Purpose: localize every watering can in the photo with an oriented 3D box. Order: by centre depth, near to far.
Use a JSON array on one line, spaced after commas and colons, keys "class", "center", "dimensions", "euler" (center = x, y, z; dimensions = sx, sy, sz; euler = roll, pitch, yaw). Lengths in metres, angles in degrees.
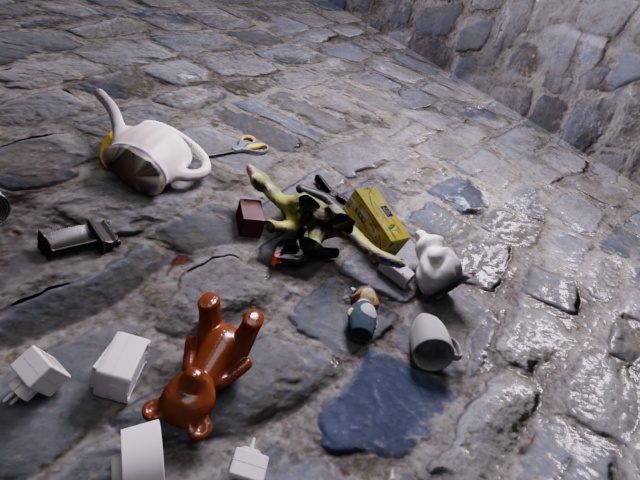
[{"class": "watering can", "center": [-0.428, -0.228, 1.211], "dimensions": [0.347, 0.229, 0.102], "euler": [30, 126, -4]}]

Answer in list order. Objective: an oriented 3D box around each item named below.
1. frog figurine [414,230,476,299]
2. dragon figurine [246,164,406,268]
[{"class": "frog figurine", "center": [0.260, 0.049, 1.194], "dimensions": [0.123, 0.135, 0.161], "euler": [-30, 77, -16]}, {"class": "dragon figurine", "center": [0.004, -0.061, 1.206], "dimensions": [0.409, 0.247, 0.120], "euler": [27, 109, -10]}]
